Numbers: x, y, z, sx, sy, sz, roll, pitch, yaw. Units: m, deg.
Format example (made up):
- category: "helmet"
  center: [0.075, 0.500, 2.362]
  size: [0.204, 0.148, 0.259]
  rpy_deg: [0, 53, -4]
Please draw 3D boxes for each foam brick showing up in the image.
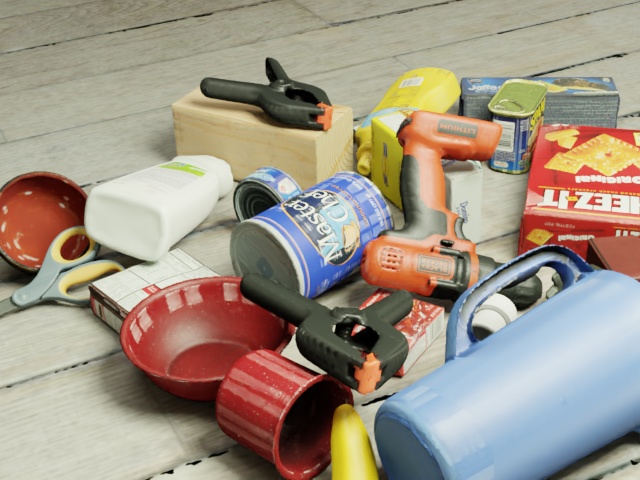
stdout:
- category: "foam brick"
  center: [0.301, 0.038, 1.057]
  size: [0.051, 0.053, 0.078]
  rpy_deg: [-6, 33, -5]

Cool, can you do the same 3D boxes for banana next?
- category: "banana"
  center: [0.015, 0.207, 0.793]
  size: [0.037, 0.069, 0.197]
  rpy_deg: [-25, 21, 30]

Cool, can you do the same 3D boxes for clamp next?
- category: "clamp"
  center: [-0.058, -0.170, 1.261]
  size: [0.120, 0.039, 0.172]
  rpy_deg: [-25, 39, -28]
- category: "clamp"
  center: [0.011, 0.074, 0.910]
  size: [0.164, 0.036, 0.210]
  rpy_deg: [8, 16, -5]

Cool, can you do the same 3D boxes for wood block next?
- category: "wood block"
  center: [-0.070, -0.126, 1.315]
  size: [0.206, 0.090, 0.090]
  rpy_deg: [16, 36, 26]

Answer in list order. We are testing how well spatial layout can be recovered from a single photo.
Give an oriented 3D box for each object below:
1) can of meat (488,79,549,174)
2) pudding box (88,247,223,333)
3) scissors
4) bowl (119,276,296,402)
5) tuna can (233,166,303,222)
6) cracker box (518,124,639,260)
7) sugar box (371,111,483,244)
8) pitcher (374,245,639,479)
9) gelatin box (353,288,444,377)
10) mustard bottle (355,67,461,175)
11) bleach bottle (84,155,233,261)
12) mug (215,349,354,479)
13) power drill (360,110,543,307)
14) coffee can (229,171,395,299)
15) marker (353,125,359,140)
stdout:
- category: "can of meat"
  center: [0.243, -0.140, 1.319]
  size: [0.057, 0.084, 0.102]
  rpy_deg: [11, 34, 21]
- category: "pudding box"
  center: [-0.162, 0.056, 1.076]
  size: [0.113, 0.039, 0.090]
  rpy_deg: [-22, 34, -34]
- category: "scissors"
  center: [-0.301, 0.041, 1.095]
  size: [0.201, 0.016, 0.096]
  rpy_deg: [-10, 67, -13]
- category: "bowl"
  center: [-0.101, 0.099, 0.983]
  size: [0.162, 0.055, 0.162]
  rpy_deg: [-2, 32, 1]
- category: "tuna can"
  center: [-0.054, -0.036, 1.171]
  size: [0.086, 0.086, 0.033]
  rpy_deg: [20, 40, 32]
- category: "cracker box"
  center: [0.313, -0.052, 1.182]
  size: [0.164, 0.072, 0.213]
  rpy_deg: [5, 33, 14]
- category: "sugar box"
  center: [0.117, -0.069, 1.205]
  size: [0.048, 0.093, 0.176]
  rpy_deg: [-16, 34, -19]
- category: "pitcher"
  center: [0.162, 0.119, 0.856]
  size: [0.242, 0.145, 0.149]
  rpy_deg: [-24, 39, -26]
- category: "gelatin box"
  center: [0.067, 0.086, 1.016]
  size: [0.073, 0.030, 0.089]
  rpy_deg: [17, 36, 29]
- category: "mustard bottle"
  center: [0.098, -0.144, 1.342]
  size: [0.096, 0.058, 0.191]
  rpy_deg: [0, 38, 38]
- category: "bleach bottle"
  center: [-0.157, -0.050, 1.192]
  size: [0.103, 0.068, 0.250]
  rpy_deg: [17, 21, 15]
- category: "mug"
  center: [-0.024, 0.142, 0.891]
  size: [0.082, 0.093, 0.117]
  rpy_deg: [20, 7, 40]
- category: "power drill"
  center: [0.139, -0.029, 1.069]
  size: [0.184, 0.057, 0.187]
  rpy_deg: [10, 71, -9]
- category: "coffee can"
  center: [-0.007, 0.001, 1.090]
  size: [0.103, 0.103, 0.140]
  rpy_deg: [26, 41, 38]
- category: "marker"
  center: [0.071, -0.149, 1.408]
  size: [0.120, 0.020, 0.020]
  rpy_deg: [-21, 36, -28]
